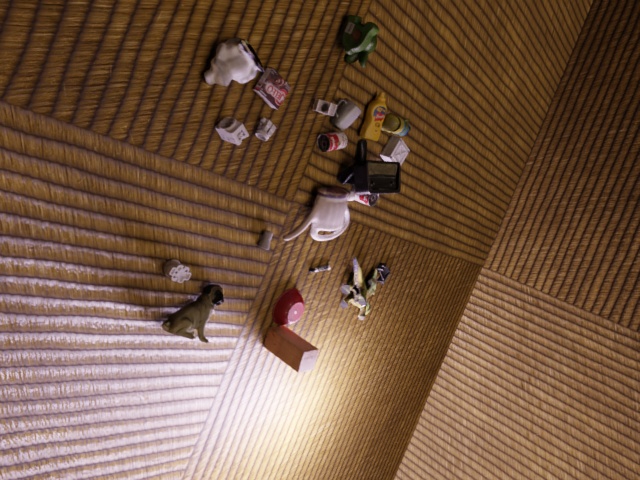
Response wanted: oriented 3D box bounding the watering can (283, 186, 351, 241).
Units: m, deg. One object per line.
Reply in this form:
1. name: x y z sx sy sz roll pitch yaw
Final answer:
1. watering can: 0.006 -0.099 1.976 0.349 0.105 0.222 -7 113 -47

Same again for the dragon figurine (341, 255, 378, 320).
1. dragon figurine: 0.202 0.210 2.395 0.247 0.122 0.402 -40 140 -54

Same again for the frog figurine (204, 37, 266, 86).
1. frog figurine: -0.258 -0.503 1.491 0.158 0.125 0.135 -29 151 12
